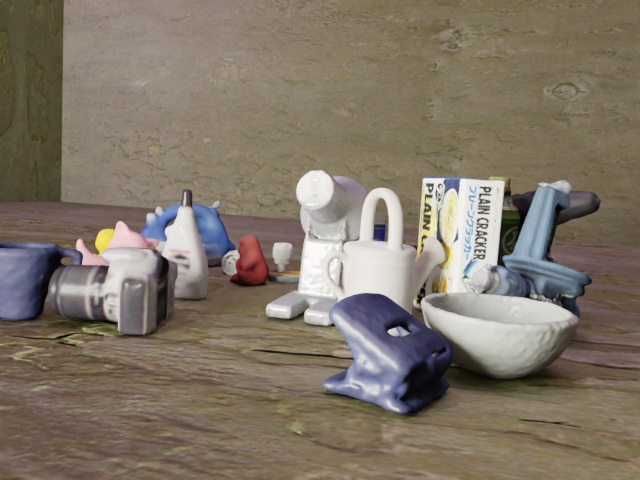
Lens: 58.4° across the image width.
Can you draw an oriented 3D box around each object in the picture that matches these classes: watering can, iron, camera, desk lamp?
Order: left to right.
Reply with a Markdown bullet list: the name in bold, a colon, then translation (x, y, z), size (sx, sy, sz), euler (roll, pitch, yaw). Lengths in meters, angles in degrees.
- **camera**: translation (-0.264, 0.056, 0.741), size (0.137, 0.101, 0.143), euler (3, 6, -3)
- **iron**: translation (-0.301, -0.015, 1.225), size (0.118, 0.141, 0.259), euler (7, 7, 35)
- **desk lamp**: translation (0.008, 0.003, 0.870), size (0.117, 0.213, 0.204), euler (5, 6, 15)
- **watering can**: translation (0.087, 0.026, 0.787), size (0.173, 0.194, 0.100), euler (-2, 8, -43)

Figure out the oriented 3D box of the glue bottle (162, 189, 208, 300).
- **glue bottle**: translation (-0.215, 0.006, 0.906), size (0.078, 0.173, 0.037), euler (4, 6, 5)

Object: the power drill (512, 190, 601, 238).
- **power drill**: translation (0.359, 0.015, 0.995), size (0.228, 0.208, 0.076), euler (9, 8, 43)

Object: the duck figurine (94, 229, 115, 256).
- **duck figurine**: translation (-0.397, 0.023, 1.066), size (0.077, 0.086, 0.105), euler (4, 6, 10)

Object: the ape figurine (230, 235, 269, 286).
- **ape figurine**: translation (-0.132, 0.036, 1.064), size (0.076, 0.092, 0.078), euler (4, 6, 6)

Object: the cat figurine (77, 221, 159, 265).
- **cat figurine**: translation (-0.325, 0.027, 0.906), size (0.127, 0.118, 0.067), euler (4, 6, 1)

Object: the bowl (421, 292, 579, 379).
- **bowl**: translation (0.192, 0.108, 0.631), size (0.167, 0.075, 0.167), euler (3, 6, 0)

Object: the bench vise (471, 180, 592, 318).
- **bench vise**: translation (0.295, 0.027, 0.772), size (0.121, 0.220, 0.208), euler (8, 7, 36)

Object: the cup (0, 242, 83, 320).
- **cup**: translation (-0.368, 0.053, 0.737), size (0.118, 0.095, 0.091), euler (2, 6, -19)

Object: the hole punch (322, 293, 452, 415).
- **hole punch**: translation (0.069, 0.101, 0.541), size (0.100, 0.091, 0.109), euler (7, 7, 35)
